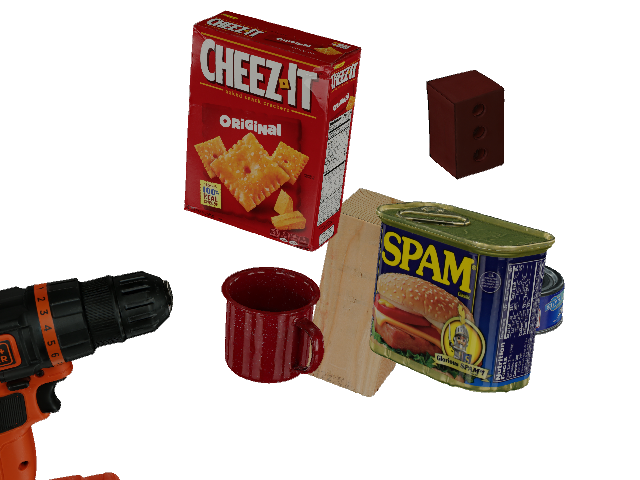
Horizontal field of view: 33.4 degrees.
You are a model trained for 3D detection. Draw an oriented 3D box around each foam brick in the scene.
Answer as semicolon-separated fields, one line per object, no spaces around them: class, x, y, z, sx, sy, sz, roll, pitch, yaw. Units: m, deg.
foam brick;0.131;-0.106;0.962;0.053;0.078;0.051;-18;34;-16

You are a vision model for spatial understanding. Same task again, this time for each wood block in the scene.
wood block;0.052;0.059;1.214;0.090;0.206;0.090;19;25;16

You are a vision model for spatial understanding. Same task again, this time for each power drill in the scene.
power drill;-0.175;0.115;0.698;0.184;0.188;0.057;-12;25;-8

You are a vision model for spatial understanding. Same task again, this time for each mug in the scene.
mug;-0.040;0.086;1.010;0.117;0.081;0.093;25;32;36

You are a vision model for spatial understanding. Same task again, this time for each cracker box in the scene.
cracker box;-0.055;-0.112;1.111;0.164;0.214;0.072;19;32;21

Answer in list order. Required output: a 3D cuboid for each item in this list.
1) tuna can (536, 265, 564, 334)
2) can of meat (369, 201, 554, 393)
tuna can;0.146;0.043;0.832;0.086;0.034;0.086;0;19;0
can of meat;0.074;0.030;0.594;0.057;0.084;0.102;-7;18;-40
